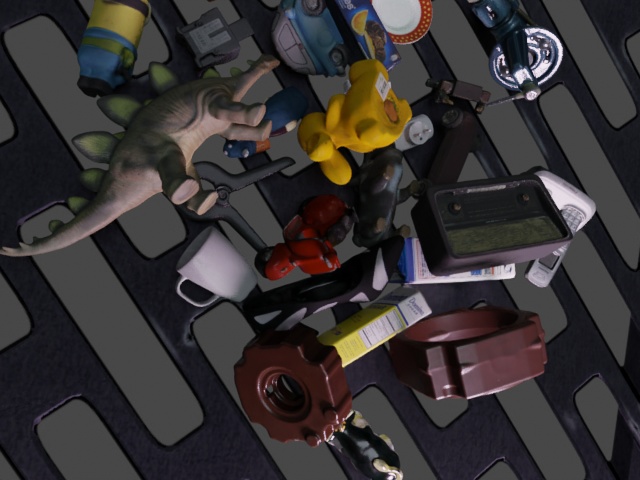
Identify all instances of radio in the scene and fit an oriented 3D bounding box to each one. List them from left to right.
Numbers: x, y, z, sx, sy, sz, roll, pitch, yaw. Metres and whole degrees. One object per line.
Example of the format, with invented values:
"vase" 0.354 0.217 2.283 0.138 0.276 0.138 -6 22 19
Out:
"radio" 0.265 -0.027 0.843 0.230 0.073 0.131 -8 66 -21

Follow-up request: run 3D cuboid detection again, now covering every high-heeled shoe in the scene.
"high-heeled shoe" 0.002 0.057 0.803 0.145 0.086 0.248 31 108 -31

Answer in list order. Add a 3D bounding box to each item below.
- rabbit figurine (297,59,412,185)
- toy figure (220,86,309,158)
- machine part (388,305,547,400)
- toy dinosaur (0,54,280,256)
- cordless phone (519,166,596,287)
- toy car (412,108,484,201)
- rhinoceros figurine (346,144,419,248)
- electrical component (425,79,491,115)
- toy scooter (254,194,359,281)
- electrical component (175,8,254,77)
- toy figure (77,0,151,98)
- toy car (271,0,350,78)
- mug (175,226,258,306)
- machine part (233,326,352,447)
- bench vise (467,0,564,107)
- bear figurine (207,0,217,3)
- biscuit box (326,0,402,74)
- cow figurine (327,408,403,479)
"rabbit figurine" 0.036 -0.164 0.818 0.121 0.173 0.162 43 52 -41
"toy figure" -0.085 -0.176 0.837 0.154 0.064 0.057 -42 135 -9
"machine part" 0.223 0.169 0.827 0.201 0.201 0.087 -12 92 -17
"toy dinosaur" -0.228 -0.121 0.752 0.199 0.105 0.471 36 71 15
"cordless phone" 0.382 -0.022 0.948 0.146 0.089 0.184 29 84 -13
"toy car" 0.214 -0.126 0.916 0.089 0.053 0.202 32 79 -42
"rhinoceros figurine" 0.094 -0.079 0.856 0.073 0.112 0.190 13 76 -32
"electrical component" 0.239 -0.249 0.926 0.102 0.078 0.045 8 104 -21
"toy scooter" -0.002 -0.002 0.793 0.184 0.135 0.075 -46 121 -29
"electrical component" -0.156 -0.313 0.833 0.119 0.048 0.074 -29 95 -14
"toy figure" -0.295 -0.292 0.770 0.082 0.089 0.180 18 79 -20
"toy car" -0.023 -0.320 0.851 0.103 0.109 0.161 -25 108 7
"mug" -0.153 0.052 0.794 0.107 0.081 0.109 39 78 -19
"machine part" -0.042 0.210 0.773 0.179 0.179 0.056 64 31 -4
"bench vise" 0.329 -0.326 0.902 0.223 0.129 0.241 46 38 -34
"bear figurine" -0.116 -0.419 0.814 0.196 0.132 0.120 1 114 -12
"biscuit box" 0.054 -0.362 0.886 0.059 0.063 0.202 -32 96 -17
"cow figurine" 0.052 0.306 0.824 0.167 0.098 0.068 43 83 -10
